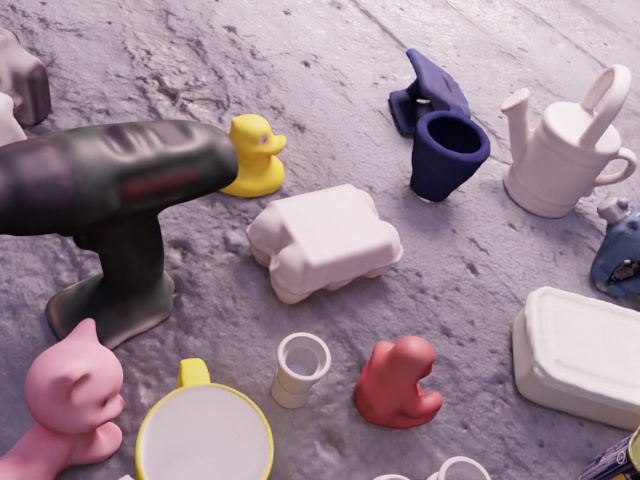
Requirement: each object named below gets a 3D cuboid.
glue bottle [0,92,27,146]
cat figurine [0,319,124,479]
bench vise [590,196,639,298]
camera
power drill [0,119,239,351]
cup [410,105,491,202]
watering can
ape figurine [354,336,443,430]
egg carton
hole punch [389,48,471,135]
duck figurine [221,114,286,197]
[{"bbox_3d":[-0.297,-0.097,0.508,0.037,0.173,0.078,20,47,1],"label":"glue bottle"},{"bbox_3d":[-0.181,0.123,0.390,0.067,0.118,0.128,27,48,8],"label":"cat figurine"},{"bbox_3d":[0.409,0.008,0.603,0.207,0.220,0.121,20,47,0],"label":"bench vise"},{"bbox_3d":[-0.377,-0.162,0.588,0.143,0.101,0.137,19,47,0],"label":"camera"},{"bbox_3d":[-0.169,-0.001,0.439,0.230,0.208,0.075,-31,64,-35],"label":"power drill"},{"bbox_3d":[0.149,-0.104,0.705,0.091,0.095,0.118,17,47,-2],"label":"cup"},{"bbox_3d":[0.309,-0.128,0.708,0.173,0.194,0.101,7,48,-11],"label":"watering can"},{"bbox_3d":[0.071,0.116,0.491,0.076,0.092,0.077,-9,53,-23],"label":"ape figurine"},{"bbox_3d":[0.005,0.002,0.585,0.151,0.069,0.107,-17,57,-29],"label":"egg carton"},{"bbox_3d":[0.160,-0.206,0.799,0.101,0.091,0.108,2,50,-16],"label":"hole punch"},{"bbox_3d":[-0.086,-0.101,0.636,0.105,0.086,0.077,8,48,-11],"label":"duck figurine"}]
